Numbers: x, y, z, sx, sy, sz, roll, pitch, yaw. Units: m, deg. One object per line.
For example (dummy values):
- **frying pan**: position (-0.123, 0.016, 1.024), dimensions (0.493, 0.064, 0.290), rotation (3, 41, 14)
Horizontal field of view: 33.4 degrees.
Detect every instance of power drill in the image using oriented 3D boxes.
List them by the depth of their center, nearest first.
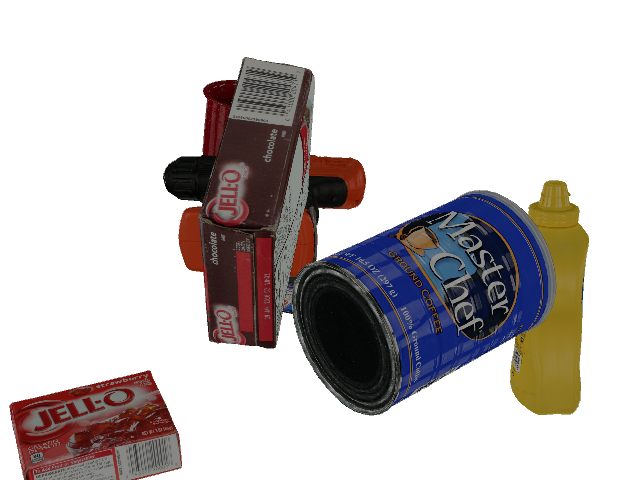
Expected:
- **power drill**: position (-0.060, -0.031, 0.898), dimensions (0.184, 0.057, 0.187), rotation (0, 22, 8)

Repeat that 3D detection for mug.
- **mug**: position (-0.087, -0.133, 1.221), dimensions (0.093, 0.081, 0.117), rotation (14, 27, 11)

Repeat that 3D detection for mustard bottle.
- **mustard bottle**: position (0.194, 0.044, 0.905), dimensions (0.058, 0.192, 0.096), rotation (-1, 18, 2)

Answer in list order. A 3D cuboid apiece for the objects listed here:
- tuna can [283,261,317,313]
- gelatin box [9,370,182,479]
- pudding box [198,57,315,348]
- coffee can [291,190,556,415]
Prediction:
- **tuna can**: position (-0.026, 0.047, 1.127), dimensions (0.086, 0.034, 0.086), rotation (9, 19, -3)
- **gelatin box**: position (-0.134, 0.114, 0.631), dimensions (0.089, 0.030, 0.073), rotation (-11, 26, -18)
- **pudding box**: position (-0.030, -0.018, 0.518), dimensions (0.039, 0.113, 0.090), rotation (9, -41, 4)
- **coffee can**: position (0.067, 0.037, 0.690), dimensions (0.140, 0.103, 0.103), rotation (-23, 13, -32)
